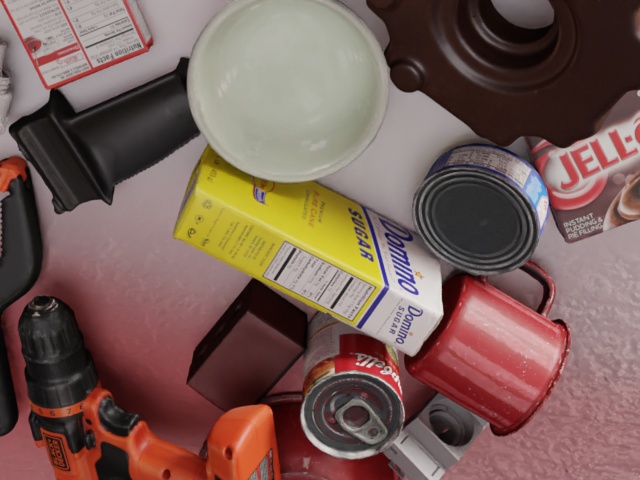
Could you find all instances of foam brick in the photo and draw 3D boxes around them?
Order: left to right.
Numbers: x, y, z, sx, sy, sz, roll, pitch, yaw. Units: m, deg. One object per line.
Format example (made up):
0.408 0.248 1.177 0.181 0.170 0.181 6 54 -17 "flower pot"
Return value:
-0.051 0.078 0.758 0.051 0.053 0.078 34 110 -14 "foam brick"

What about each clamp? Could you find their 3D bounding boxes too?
-0.265 0.029 0.747 0.164 0.036 0.210 21 112 -8 "clamp"

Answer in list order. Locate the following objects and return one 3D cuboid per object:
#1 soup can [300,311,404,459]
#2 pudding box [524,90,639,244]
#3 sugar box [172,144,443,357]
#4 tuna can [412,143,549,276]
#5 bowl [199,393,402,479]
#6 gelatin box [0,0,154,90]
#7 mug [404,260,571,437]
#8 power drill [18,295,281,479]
0.021 0.093 0.736 0.068 0.102 0.068 0 115 1 "soup can"
0.196 -0.060 0.695 0.113 0.039 0.090 -22 113 11 "pudding box"
-0.004 0.001 0.697 0.176 0.093 0.048 24 118 -10 "sugar box"
0.106 -0.020 0.701 0.086 0.033 0.086 15 132 17 "tuna can"
-0.017 0.198 0.813 0.162 0.055 0.162 1 115 1 "bowl"
-0.155 -0.147 0.666 0.073 0.030 0.089 -20 113 9 "gelatin box"
0.118 0.065 0.735 0.081 0.093 0.117 31 86 -8 "mug"
-0.122 0.131 0.745 0.188 0.057 0.184 13 129 26 "power drill"
